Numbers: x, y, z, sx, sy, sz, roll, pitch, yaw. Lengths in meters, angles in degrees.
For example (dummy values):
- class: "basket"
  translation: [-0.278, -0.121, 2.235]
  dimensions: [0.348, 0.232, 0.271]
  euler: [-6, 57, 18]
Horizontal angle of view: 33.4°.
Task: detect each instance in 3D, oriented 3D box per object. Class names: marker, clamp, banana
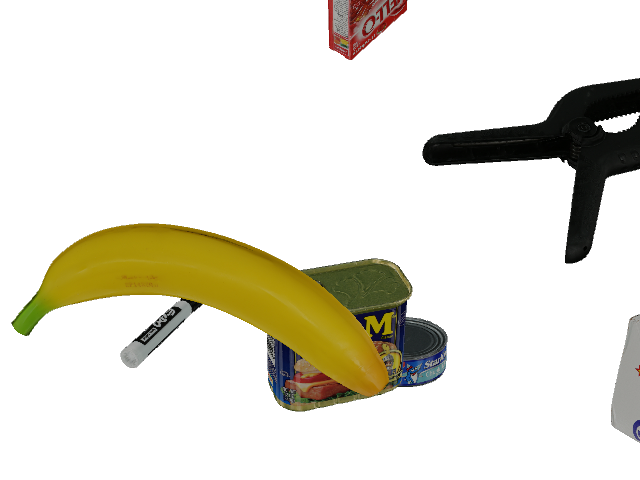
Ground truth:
- class: "marker"
  translation: [-0.138, 0.076, 0.959]
  dimensions: [0.020, 0.020, 0.121]
  euler: [0, 25, 27]
- class: "clamp"
  translation: [0.210, -0.068, 0.842]
  dimensions: [0.209, 0.036, 0.165]
  euler: [-26, 50, -19]
- class: "banana"
  translation: [-0.057, 0.030, 0.555]
  dimensions: [0.198, 0.070, 0.037]
  euler: [10, 12, 3]

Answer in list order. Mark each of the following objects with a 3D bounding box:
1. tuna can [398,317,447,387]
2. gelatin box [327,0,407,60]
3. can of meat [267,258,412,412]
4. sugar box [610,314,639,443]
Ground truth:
- class: "tuna can"
  translation: [0.079, 0.107, 1.029]
  dimensions: [0.086, 0.034, 0.086]
  euler: [-1, 22, 0]
- class: "gelatin box"
  translation: [0.044, -0.217, 0.957]
  dimensions: [0.030, 0.089, 0.073]
  euler: [33, -30, 23]
- class: "can of meat"
  translation: [0.011, 0.068, 0.757]
  dimensions: [0.102, 0.084, 0.057]
  euler: [-9, 33, -15]
- class: "sugar box"
  translation: [0.281, 0.123, 0.718]
  dimensions: [0.048, 0.093, 0.176]
  euler: [-15, 29, -37]
